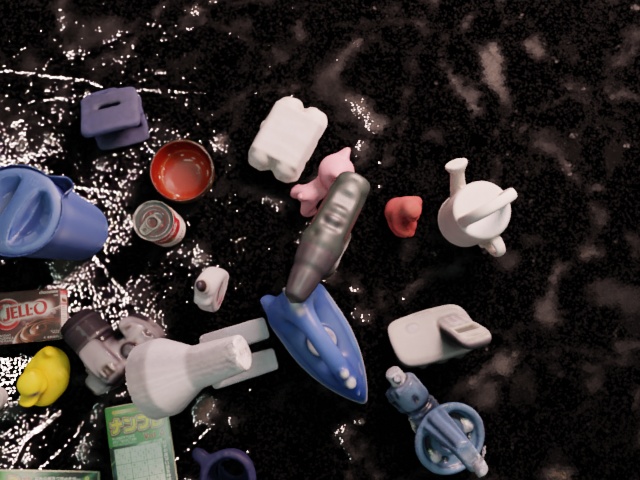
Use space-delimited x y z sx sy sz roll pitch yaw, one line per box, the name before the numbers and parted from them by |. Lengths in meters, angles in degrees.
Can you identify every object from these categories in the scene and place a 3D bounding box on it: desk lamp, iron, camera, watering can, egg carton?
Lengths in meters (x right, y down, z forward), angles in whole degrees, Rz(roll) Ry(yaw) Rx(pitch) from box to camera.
desk lamp | -0.181 0.195 0.917 0.203 0.213 0.118 -18 84 -4
iron | 0.008 0.176 0.962 0.119 0.141 0.258 -36 86 -5
camera | -0.362 0.171 0.970 0.137 0.101 0.143 45 84 4
watering can | 0.264 -0.054 0.971 0.173 0.194 0.101 40 84 3
egg carton | -0.059 -0.183 1.038 0.107 0.069 0.150 27 83 1

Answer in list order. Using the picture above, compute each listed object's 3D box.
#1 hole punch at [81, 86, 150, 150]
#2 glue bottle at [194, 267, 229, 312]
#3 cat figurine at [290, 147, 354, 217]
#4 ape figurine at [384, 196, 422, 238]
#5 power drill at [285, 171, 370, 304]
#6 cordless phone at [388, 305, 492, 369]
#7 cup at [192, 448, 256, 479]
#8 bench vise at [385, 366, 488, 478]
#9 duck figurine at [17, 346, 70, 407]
hole punch | -0.372 -0.224 1.022 0.108 0.091 0.101 -15 84 -3
glue bottle | -0.186 0.080 0.951 0.037 0.173 0.078 12 83 0
cat figurine | 0.010 -0.103 1.007 0.128 0.117 0.067 -34 85 -5
ape figurine | 0.155 -0.048 1.018 0.076 0.092 0.078 45 84 4
power drill | 0.009 0.003 0.948 0.075 0.208 0.230 26 83 2
cordless phone | 0.197 0.163 0.948 0.147 0.185 0.094 -18 84 -4
cup | -0.160 0.380 0.955 0.117 0.095 0.092 37 84 3
bench vise | 0.180 0.302 0.913 0.207 0.219 0.121 31 83 2
duck figurine | -0.474 0.233 0.967 0.077 0.086 0.105 17 83 0
